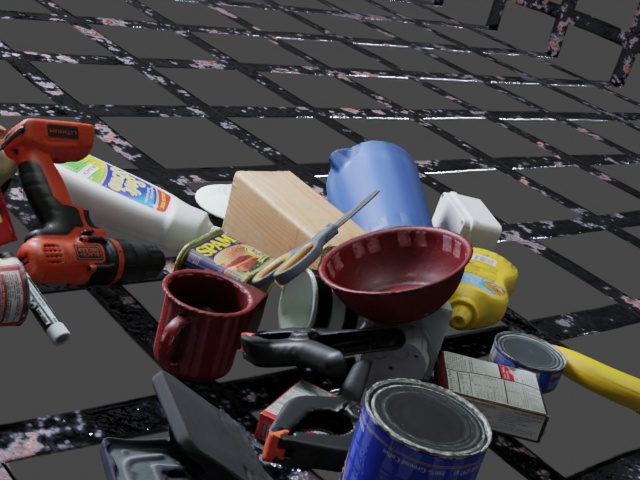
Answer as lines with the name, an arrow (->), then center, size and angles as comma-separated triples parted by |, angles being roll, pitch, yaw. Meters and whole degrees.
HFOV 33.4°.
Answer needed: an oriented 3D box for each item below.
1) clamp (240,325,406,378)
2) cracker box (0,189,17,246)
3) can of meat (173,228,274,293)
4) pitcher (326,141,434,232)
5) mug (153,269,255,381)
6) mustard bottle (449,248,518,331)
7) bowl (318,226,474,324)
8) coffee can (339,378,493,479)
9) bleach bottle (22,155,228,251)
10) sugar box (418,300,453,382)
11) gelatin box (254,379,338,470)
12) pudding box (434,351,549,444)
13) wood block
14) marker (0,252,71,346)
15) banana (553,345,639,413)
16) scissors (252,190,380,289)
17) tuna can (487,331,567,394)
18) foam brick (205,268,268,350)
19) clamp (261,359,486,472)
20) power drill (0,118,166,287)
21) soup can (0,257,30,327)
clamp -> -0.014, 0.109, 1.046 | 0.172, 0.039, 0.120 | -6, 1, 27
cracker box -> -0.415, -0.045, 1.052 | 0.072, 0.164, 0.213 | -13, 7, 28
can of meat -> -0.106, 0.037, 1.216 | 0.084, 0.057, 0.102 | 26, 25, 16
pitcher -> 0.093, -0.020, 1.409 | 0.149, 0.145, 0.243 | -3, 28, -4
mug -> -0.123, 0.089, 1.046 | 0.093, 0.081, 0.117 | 22, 23, 14
mustard bottle -> 0.190, 0.067, 1.339 | 0.096, 0.058, 0.191 | 20, 22, 11
bowl -> 0.082, 0.042, 1.110 | 0.162, 0.055, 0.162 | -9, 23, 4
coffee can -> 0.066, 0.196, 0.844 | 0.102, 0.140, 0.103 | 14, 23, -6
bleach bottle -> -0.231, -0.044, 1.315 | 0.251, 0.068, 0.102 | 21, 23, 6
sugar box -> 0.107, 0.075, 1.217 | 0.048, 0.093, 0.176 | 14, 22, -6
gelatin box -> -0.008, 0.171, 0.999 | 0.073, 0.030, 0.089 | 22, 23, 18
pudding box -> 0.179, 0.165, 1.130 | 0.113, 0.039, 0.090 | 13, 23, -2
wood block -> -0.028, -0.002, 1.313 | 0.090, 0.091, 0.206 | -3, 29, -36
marker -> -0.285, 0.056, 1.055 | 0.020, 0.020, 0.121 | -11, 51, -48
banana -> 0.351, 0.171, 1.239 | 0.198, 0.037, 0.069 | 22, 4, 9
scissors -> -0.008, 0.001, 1.191 | 0.016, 0.096, 0.201 | 58, 36, -10
tuna can -> 0.237, 0.141, 1.230 | 0.086, 0.034, 0.086 | 14, 22, -6
foam brick -> -0.103, 0.073, 1.138 | 0.078, 0.051, 0.053 | 21, 22, 12
clamp -> 0.039, 0.169, 0.942 | 0.165, 0.036, 0.209 | 29, 23, 33
power drill -> -0.262, -0.038, 1.169 | 0.184, 0.057, 0.188 | 1, 62, -51
soup can -> -0.335, 0.053, 1.007 | 0.102, 0.068, 0.069 | -4, 29, -40
